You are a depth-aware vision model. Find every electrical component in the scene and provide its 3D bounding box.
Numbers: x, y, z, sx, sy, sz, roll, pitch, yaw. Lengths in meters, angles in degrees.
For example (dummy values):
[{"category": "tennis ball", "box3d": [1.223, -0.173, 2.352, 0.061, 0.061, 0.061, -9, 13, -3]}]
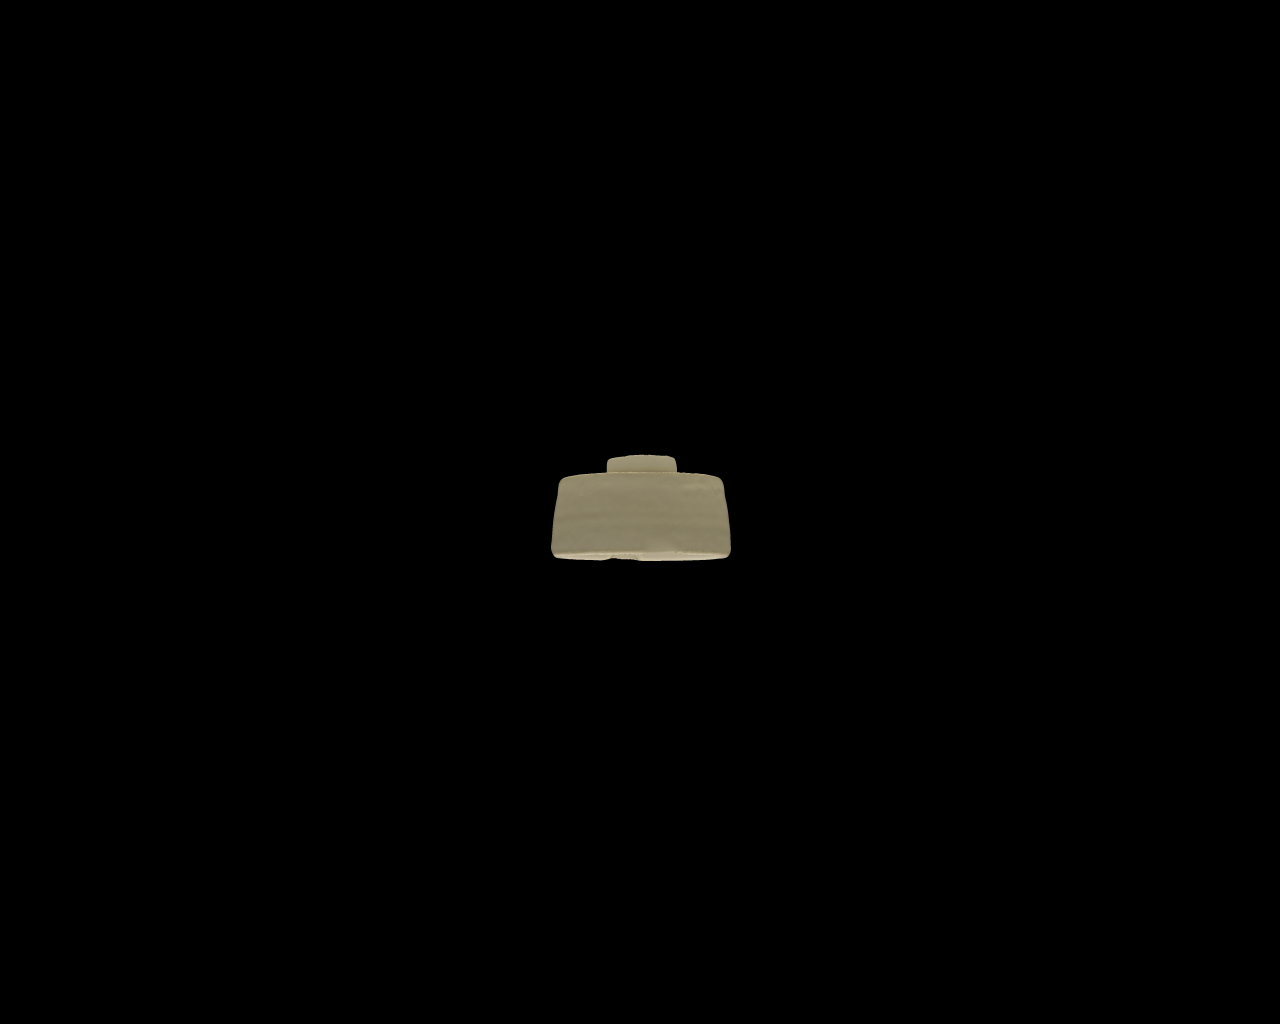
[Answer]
[{"category": "electrical component", "box3d": [0.001, -0.003, 0.650, 0.108, 0.060, 0.108, 0, -5, 0]}]
